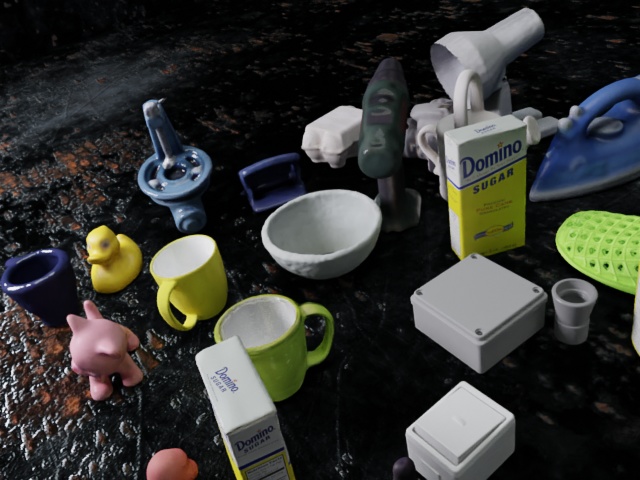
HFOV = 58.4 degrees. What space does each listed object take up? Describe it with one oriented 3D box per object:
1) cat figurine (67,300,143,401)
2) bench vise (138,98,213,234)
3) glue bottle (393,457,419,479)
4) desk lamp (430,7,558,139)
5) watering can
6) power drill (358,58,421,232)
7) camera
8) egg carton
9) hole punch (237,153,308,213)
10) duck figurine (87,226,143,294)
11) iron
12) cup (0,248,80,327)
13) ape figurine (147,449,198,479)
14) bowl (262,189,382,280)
[{"bbox_3d":[-0.258,0.120,0.673,0.067,0.118,0.127,-22,36,-13],"label":"cat figurine"},{"bbox_3d":[-0.259,-0.139,0.949,0.122,0.220,0.206,-29,38,-23],"label":"bench vise"},{"bbox_3d":[0.065,0.207,0.402,0.078,0.173,0.037,-14,35,-3],"label":"glue bottle"},{"bbox_3d":[0.295,-0.262,0.958,0.203,0.214,0.117,-21,36,-12],"label":"desk lamp"},{"bbox_3d":[0.230,-0.155,0.844,0.172,0.194,0.101,-4,36,12],"label":"watering can"},{"bbox_3d":[0.101,-0.129,0.835,0.075,0.209,0.229,-3,36,14],"label":"power drill"},{"bbox_3d":[0.178,-0.193,0.996,0.136,0.101,0.143,6,39,24],"label":"camera"},{"bbox_3d":[0.043,-0.196,1.069,0.107,0.069,0.150,22,47,39],"label":"egg carton"},{"bbox_3d":[-0.087,-0.112,0.972,0.109,0.091,0.101,-20,35,-10],"label":"hole punch"},{"bbox_3d":[-0.317,0.018,0.864,0.077,0.086,0.104,-6,35,10],"label":"duck figurine"},{"bbox_3d":[0.413,-0.162,0.844,0.259,0.142,0.118,-24,36,-17],"label":"iron"},{"bbox_3d":[-0.388,0.071,0.803,0.117,0.095,0.092,12,42,31],"label":"cup"},{"bbox_3d":[-0.124,0.222,0.510,0.076,0.092,0.077,-31,39,-25],"label":"ape figurine"},{"bbox_3d":[0.007,0.003,0.795,0.167,0.075,0.167,-8,35,6],"label":"bowl"}]
